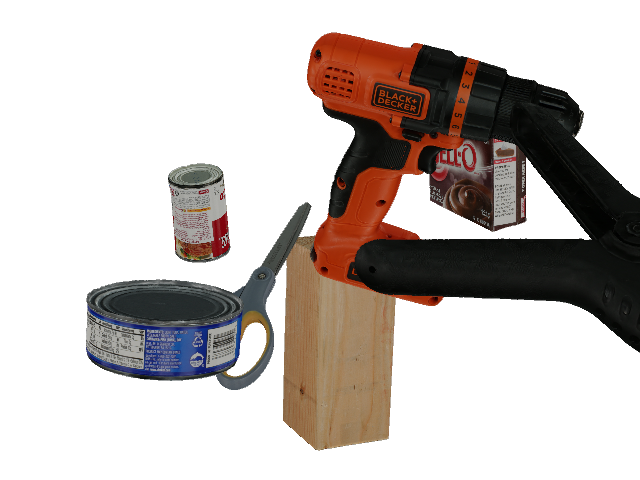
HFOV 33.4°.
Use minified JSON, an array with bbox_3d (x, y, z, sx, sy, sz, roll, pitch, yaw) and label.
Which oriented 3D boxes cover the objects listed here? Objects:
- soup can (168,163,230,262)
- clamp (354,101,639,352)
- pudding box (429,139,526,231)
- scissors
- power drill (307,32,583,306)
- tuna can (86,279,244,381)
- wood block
[{"bbox_3d":[-0.147,-0.034,1.287,0.068,0.102,0.068,-2,27,1],"label":"soup can"},{"bbox_3d":[0.132,0.012,0.486,0.210,0.036,0.164,31,49,31],"label":"clamp"},{"bbox_3d":[0.134,-0.067,0.926,0.039,0.090,0.114,-13,21,-22],"label":"pudding box"},{"bbox_3d":[-0.067,0.037,0.857,0.096,0.016,0.201,0,43,9],"label":"scissors"},{"bbox_3d":[0.073,-0.045,0.748,0.184,0.188,0.057,16,36,9],"label":"power drill"},{"bbox_3d":[-0.086,0.048,0.589,0.086,0.034,0.086,4,12,-1],"label":"tuna can"},{"bbox_3d":[0.018,0.103,1.128,0.090,0.206,0.091,-4,14,-26],"label":"wood block"}]
